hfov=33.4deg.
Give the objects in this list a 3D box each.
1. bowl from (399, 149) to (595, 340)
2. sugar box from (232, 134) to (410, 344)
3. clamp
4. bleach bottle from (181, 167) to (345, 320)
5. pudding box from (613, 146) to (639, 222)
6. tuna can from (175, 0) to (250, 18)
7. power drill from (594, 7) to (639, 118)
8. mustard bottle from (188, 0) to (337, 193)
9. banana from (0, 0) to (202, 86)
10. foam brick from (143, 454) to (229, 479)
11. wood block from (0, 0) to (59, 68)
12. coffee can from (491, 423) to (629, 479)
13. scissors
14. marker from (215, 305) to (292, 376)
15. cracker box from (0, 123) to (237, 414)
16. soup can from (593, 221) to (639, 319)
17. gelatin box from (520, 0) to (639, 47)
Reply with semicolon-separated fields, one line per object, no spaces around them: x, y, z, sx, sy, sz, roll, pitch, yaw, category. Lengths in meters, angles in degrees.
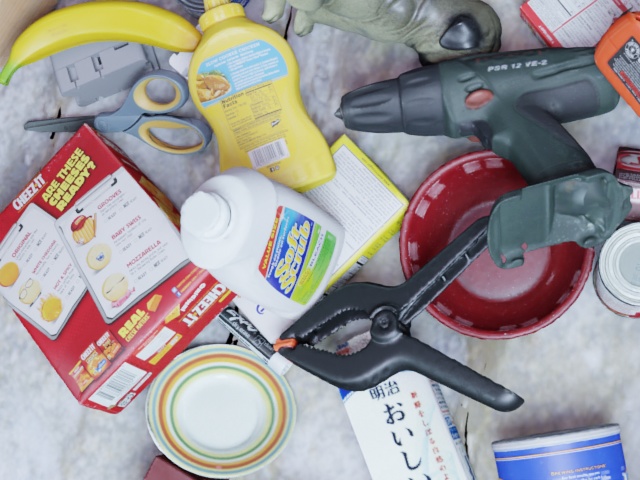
0.151;0.006;0.911;0.162;0.055;0.162;-2;82;13;bowl
-0.006;0.001;0.955;0.176;0.048;0.093;-45;75;8;sugar box
0.064;0.080;0.859;0.210;0.036;0.164;-19;57;17;clamp
-0.050;0.004;0.811;0.068;0.250;0.102;26;91;16;bleach bottle
0.294;-0.041;0.865;0.113;0.090;0.039;11;116;13;pudding box
-0.104;-0.254;1.020;0.086;0.033;0.086;-2;82;13;tuna can
0.321;-0.140;0.846;0.187;0.057;0.184;-26;72;-34;power drill
-0.061;-0.127;0.920;0.096;0.058;0.191;-21;86;7;mustard bottle
-0.201;-0.187;0.978;0.198;0.037;0.069;-9;80;11;banana
-0.122;0.221;0.933;0.051;0.078;0.053;28;89;14;foam brick
-0.298;-0.280;1.041;0.090;0.090;0.206;32;90;15;wood block
0.199;0.223;0.844;0.103;0.102;0.140;-11;80;11;coffee can
-0.198;-0.127;1.008;0.202;0.016;0.096;12;129;13;scissors
-0.074;0.078;0.972;0.121;0.020;0.020;39;92;17;marker
-0.195;0.025;0.960;0.164;0.072;0.214;-46;60;3;cracker box
0.256;0.026;0.859;0.068;0.102;0.068;-2;81;12;soup can
0.232;-0.200;0.935;0.089;0.030;0.073;-36;74;6;gelatin box
